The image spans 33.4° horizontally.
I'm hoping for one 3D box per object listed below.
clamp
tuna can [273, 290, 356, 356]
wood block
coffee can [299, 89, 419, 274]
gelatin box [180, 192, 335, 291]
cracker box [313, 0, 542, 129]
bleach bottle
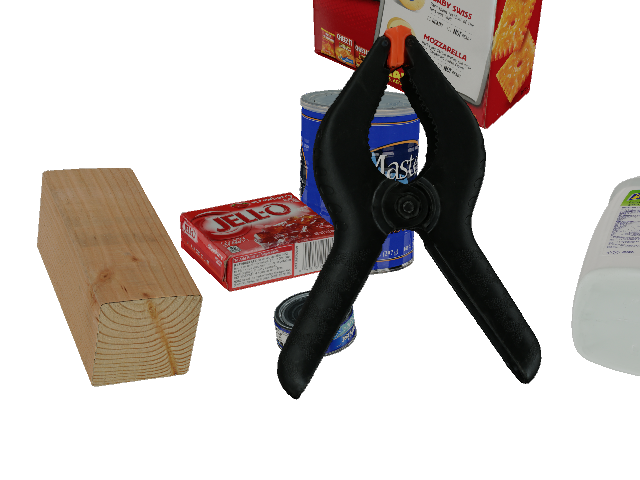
[{"bbox_3d":[0.028,-0.007,0.486,0.120,0.171,0.039,-12,-2,-12],"label":"clamp"},{"bbox_3d":[-0.006,0.086,1.124,0.086,0.034,0.086,-6,27,3],"label":"tuna can"},{"bbox_3d":[-0.188,0.026,0.968,0.090,0.091,0.206,-4,36,-28],"label":"wood block"},{"bbox_3d":[0.033,-0.053,0.917,0.103,0.140,0.103,1,16,-1],"label":"coffee can"},{"bbox_3d":[-0.041,-0.001,0.724,0.089,0.030,0.073,-12,30,-28],"label":"gelatin box"},{"bbox_3d":[0.075,-0.206,0.749,0.164,0.214,0.072,29,51,28],"label":"cracker box"},{"bbox_3d":[0.229,0.005,0.688,0.103,0.068,0.250,9,23,19],"label":"bleach bottle"}]
